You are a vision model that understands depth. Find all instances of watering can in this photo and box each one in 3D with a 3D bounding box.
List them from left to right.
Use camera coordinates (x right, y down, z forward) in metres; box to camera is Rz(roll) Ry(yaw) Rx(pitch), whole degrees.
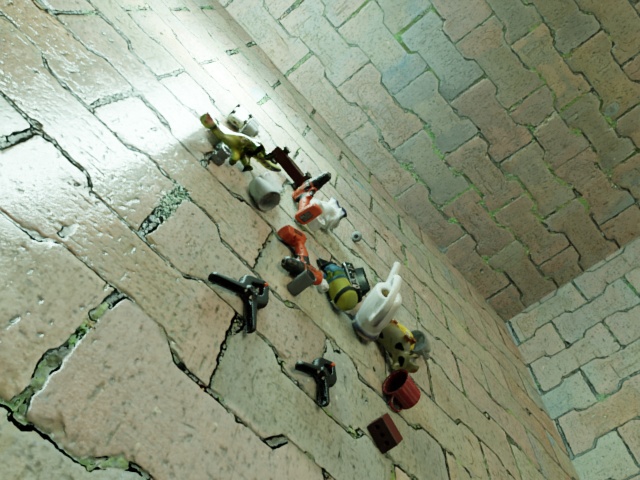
[{"bbox_3d":[0.206,0.202,1.710,0.104,0.221,0.352,33,19,2],"label":"watering can"}]

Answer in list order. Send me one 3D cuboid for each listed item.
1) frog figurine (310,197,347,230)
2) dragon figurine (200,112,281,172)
[{"bbox_3d":[0.006,-0.103,2.037,0.160,0.120,0.139,-10,66,-29],"label":"frog figurine"},{"bbox_3d":[-0.288,-0.351,1.803,0.245,0.121,0.408,48,8,16],"label":"dragon figurine"}]
